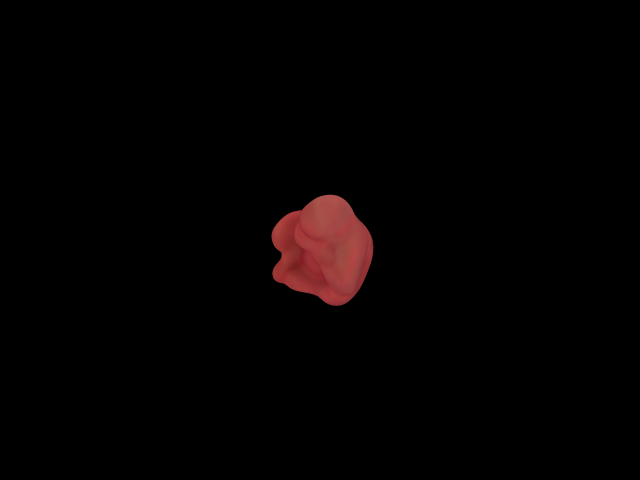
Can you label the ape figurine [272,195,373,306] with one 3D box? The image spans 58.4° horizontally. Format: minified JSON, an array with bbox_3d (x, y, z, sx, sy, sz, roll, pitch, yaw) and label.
[{"bbox_3d":[0.004,0.001,0.400,0.076,0.092,0.077,-20,59,-12],"label":"ape figurine"}]
